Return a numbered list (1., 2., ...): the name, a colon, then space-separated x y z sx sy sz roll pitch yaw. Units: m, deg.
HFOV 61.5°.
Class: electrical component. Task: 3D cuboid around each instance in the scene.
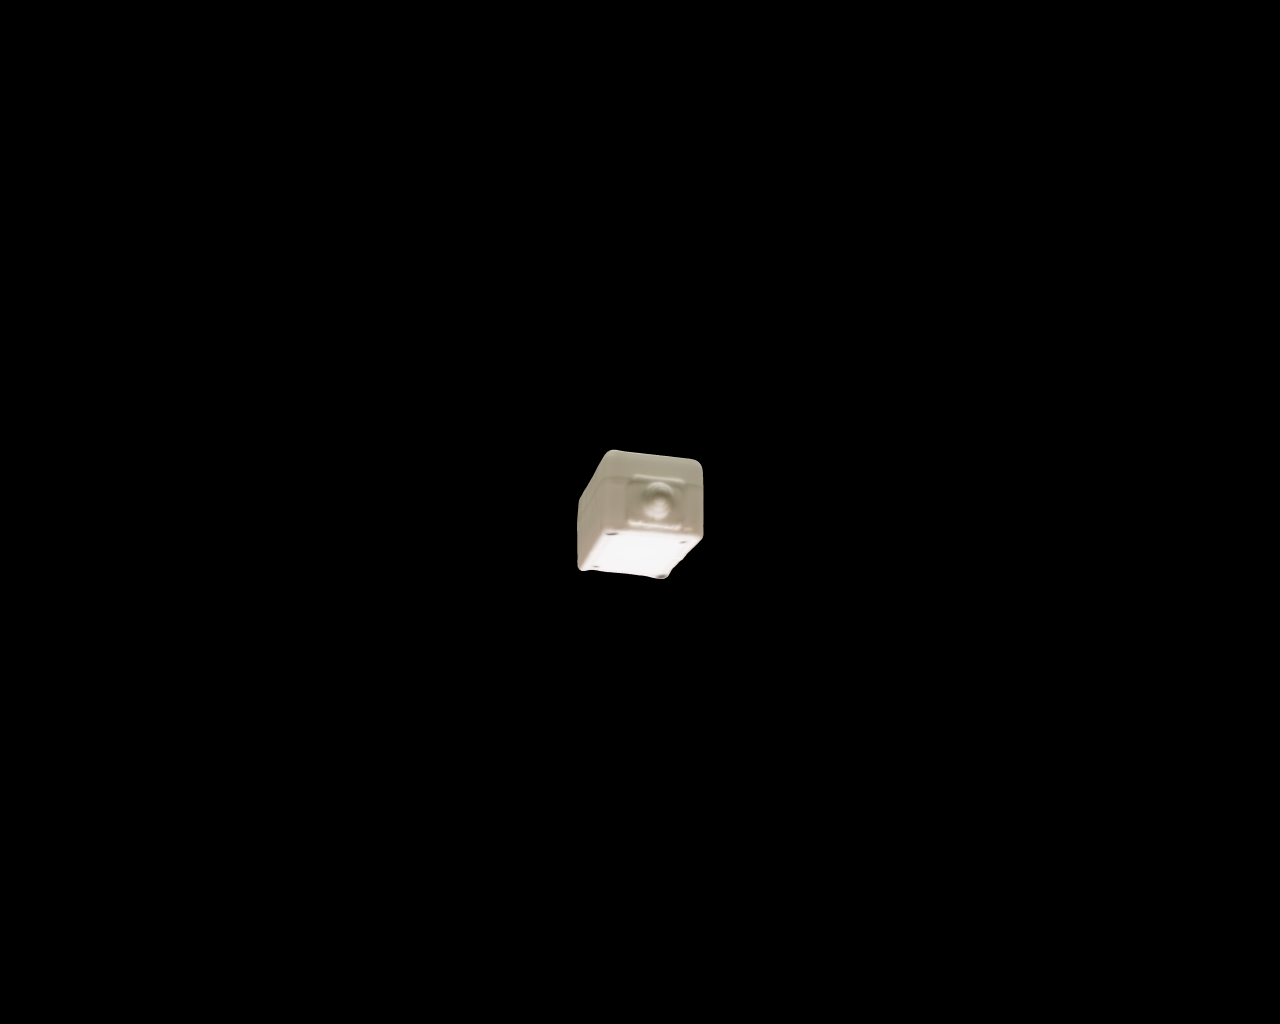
1. electrical component: 0.001 -0.003 0.650 0.062 0.061 0.096 6 -23 -14
